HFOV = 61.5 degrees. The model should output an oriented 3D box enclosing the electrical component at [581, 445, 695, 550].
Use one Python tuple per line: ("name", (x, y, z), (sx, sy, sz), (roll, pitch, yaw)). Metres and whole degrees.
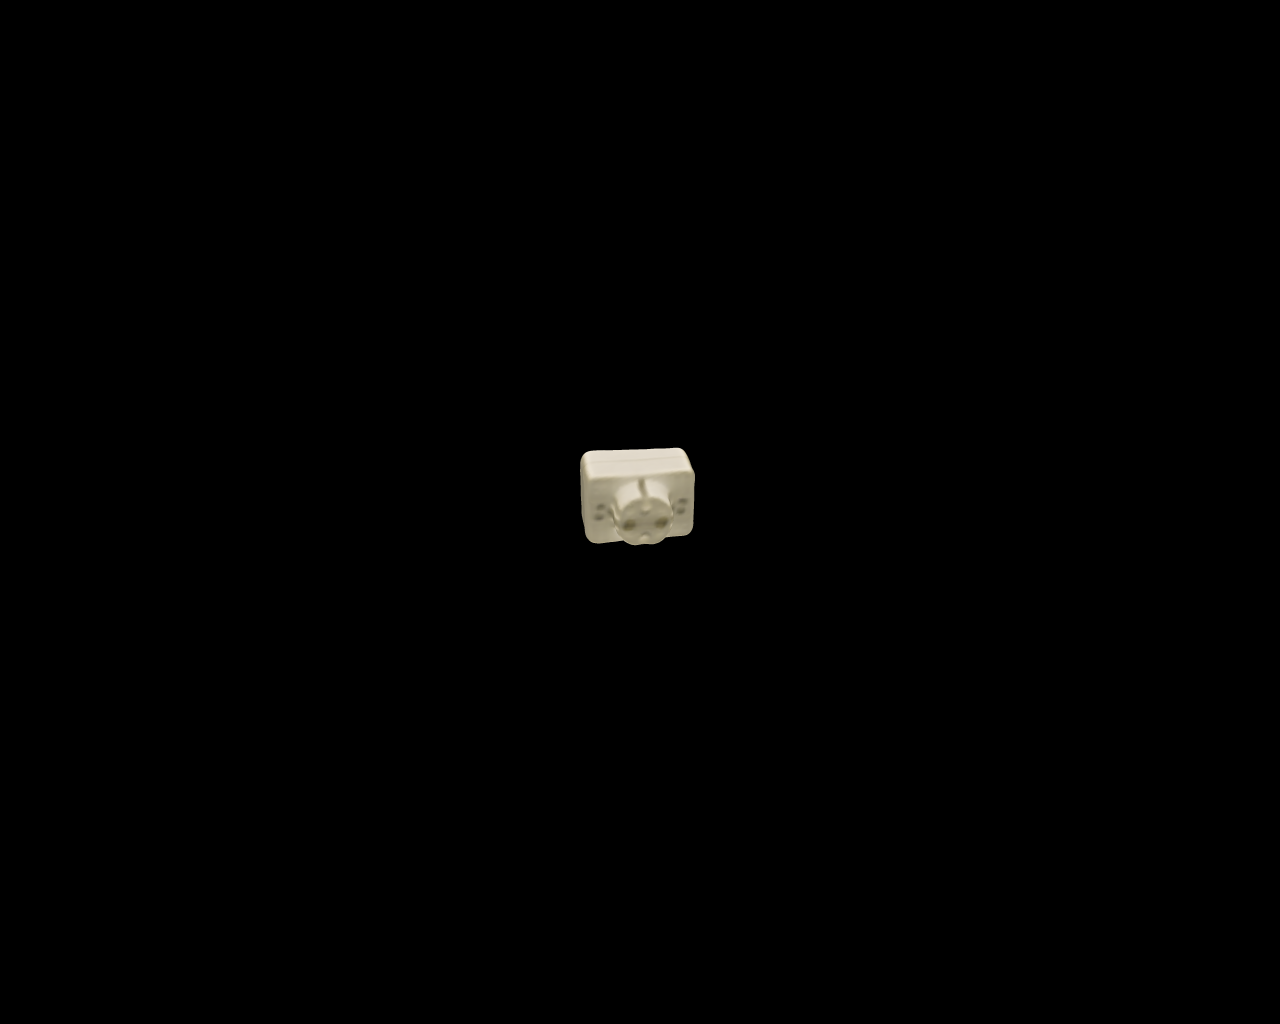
("electrical component", (0.001, -0.003, 0.650), (0.066, 0.047, 0.077), (-4, 28, -7))
